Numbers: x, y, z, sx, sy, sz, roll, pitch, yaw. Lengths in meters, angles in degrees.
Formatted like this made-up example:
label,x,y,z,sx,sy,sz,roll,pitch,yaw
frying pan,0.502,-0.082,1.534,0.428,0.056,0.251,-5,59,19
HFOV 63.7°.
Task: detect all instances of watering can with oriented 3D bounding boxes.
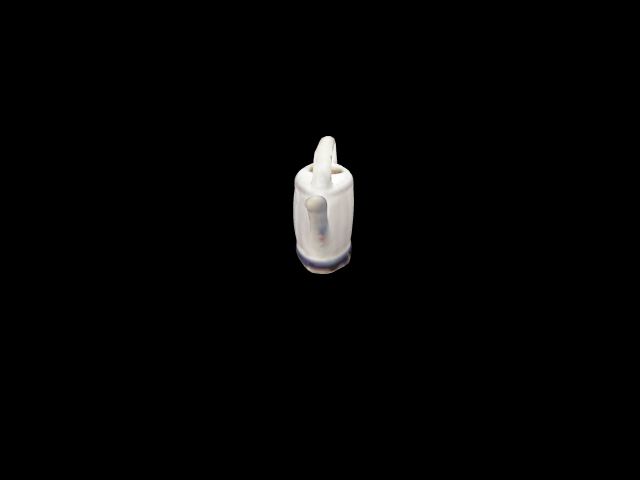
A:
label,x,y,z,sx,sy,sz,roll,pitch,yaw
watering can,0.003,-0.043,0.850,0.104,0.220,0.354,2,25,5
